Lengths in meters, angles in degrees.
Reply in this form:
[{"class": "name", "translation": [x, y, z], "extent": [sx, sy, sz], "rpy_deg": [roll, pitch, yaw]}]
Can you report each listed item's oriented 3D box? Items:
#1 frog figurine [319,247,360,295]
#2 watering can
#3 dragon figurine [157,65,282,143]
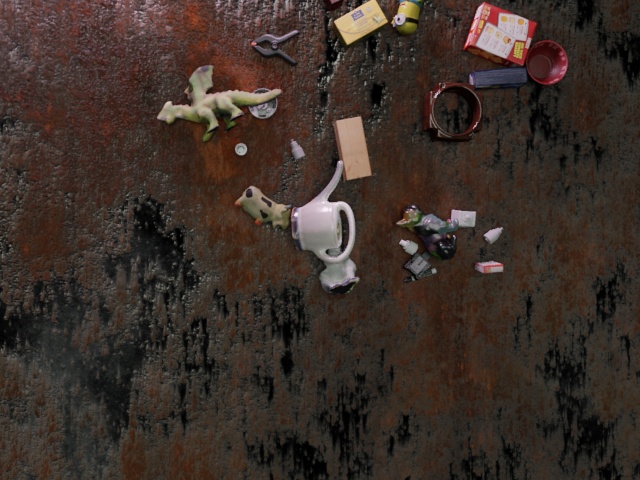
[{"class": "frog figurine", "translation": [0.057, 0.107, 1.808], "extent": [0.137, 0.120, 0.163], "rpy_deg": [-27, 58, 4]}, {"class": "watering can", "translation": [0.005, -0.089, 1.766], "extent": [0.224, 0.104, 0.349], "rpy_deg": [-6, 85, 12]}, {"class": "dragon figurine", "translation": [-0.356, -0.486, 1.744], "extent": [0.410, 0.122, 0.244], "rpy_deg": [-30, 85, 0]}]
